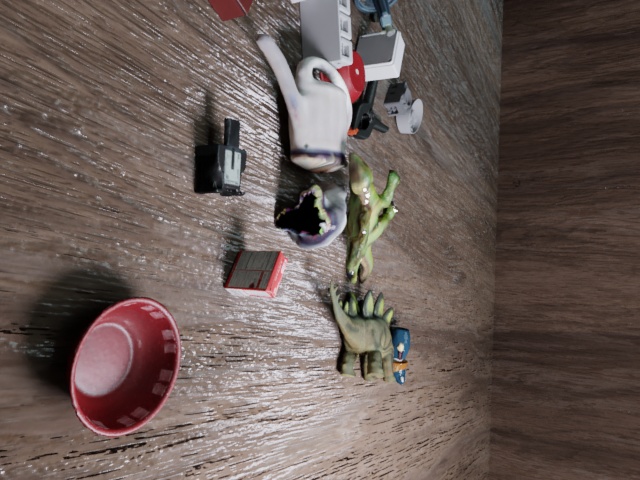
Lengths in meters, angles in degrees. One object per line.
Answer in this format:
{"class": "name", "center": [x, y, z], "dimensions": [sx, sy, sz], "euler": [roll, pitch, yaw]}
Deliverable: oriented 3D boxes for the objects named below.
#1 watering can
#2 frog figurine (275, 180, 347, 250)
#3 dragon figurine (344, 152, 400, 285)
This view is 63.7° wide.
{"class": "watering can", "center": [-0.022, -0.243, 0.978], "dimensions": [0.348, 0.104, 0.224], "euler": [0, 91, -62]}
{"class": "frog figurine", "center": [0.003, -0.051, 1.015], "dimensions": [0.136, 0.123, 0.160], "euler": [-62, 165, 16]}
{"class": "dragon figurine", "center": [0.084, -0.006, 1.097], "dimensions": [0.248, 0.122, 0.401], "euler": [-58, 152, -54]}
